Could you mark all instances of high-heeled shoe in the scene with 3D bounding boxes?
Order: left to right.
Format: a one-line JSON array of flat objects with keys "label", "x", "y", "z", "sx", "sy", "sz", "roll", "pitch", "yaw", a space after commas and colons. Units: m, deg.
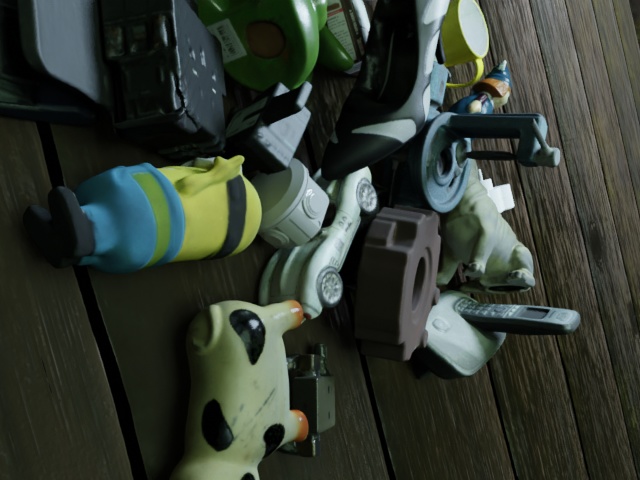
[{"label": "high-heeled shoe", "x": 0.060, "y": -0.185, "z": 0.545, "sx": 0.249, "sy": 0.086, "sz": 0.145, "roll": -51, "pitch": 133, "yaw": -22}]

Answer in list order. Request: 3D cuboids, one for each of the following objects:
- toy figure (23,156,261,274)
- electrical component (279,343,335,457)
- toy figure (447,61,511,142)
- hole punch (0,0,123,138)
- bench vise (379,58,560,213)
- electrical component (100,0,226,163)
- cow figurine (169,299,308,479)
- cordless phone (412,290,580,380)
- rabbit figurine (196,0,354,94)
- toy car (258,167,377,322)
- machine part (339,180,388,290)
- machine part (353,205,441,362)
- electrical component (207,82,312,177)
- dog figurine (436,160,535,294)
[{"label": "toy figure", "x": -0.123, "y": -0.016, "z": 0.416, "sx": 0.180, "sy": 0.082, "sz": 0.089, "roll": -24, "pitch": 116, "yaw": -53}, {"label": "electrical component", "x": -0.016, "y": 0.154, "z": 0.521, "sx": 0.078, "sy": 0.045, "sz": 0.102, "roll": 18, "pitch": 69, "yaw": -74}, {"label": "toy figure", "x": 0.230, "y": -0.194, "z": 0.775, "sx": 0.154, "sy": 0.064, "sz": 0.057, "roll": -45, "pitch": 113, "yaw": -16}, {"label": "hole punch", "x": -0.197, "y": -0.141, "z": 0.372, "sx": 0.115, "sy": 0.092, "sz": 0.142, "roll": 18, "pitch": 62, "yaw": -77}, {"label": "bench vise", "x": 0.165, "y": -0.127, "z": 0.643, "sx": 0.128, "sy": 0.241, "sz": 0.223, "roll": 24, "pitch": 81, "yaw": -48}, {"label": "electrical component", "x": -0.118, "y": -0.138, "z": 0.425, "sx": 0.115, "sy": 0.058, "sz": 0.134, "roll": 23, "pitch": 61, "yaw": -83}, {"label": "cow figurine", "x": -0.073, "y": 0.146, "z": 0.431, "sx": 0.127, "sy": 0.086, "sz": 0.195, "roll": 8, "pitch": 78, "yaw": -52}, {"label": "cordless phone", "x": 0.213, "y": 0.119, "z": 0.665, "sx": 0.146, "sy": 0.184, "sz": 0.088, "roll": -22, "pitch": 103, "yaw": -47}, {"label": "rabbit figurine", "x": -0.029, "y": -0.225, "z": 0.538, "sx": 0.159, "sy": 0.121, "sz": 0.170, "roll": 51, "pitch": 34, "yaw": -32}, {"label": "toy car", "x": -0.001, "y": -0.002, "z": 0.544, "sx": 0.056, "sy": 0.074, "sz": 0.202, "roll": 49, "pitch": 50, "yaw": -33}, {"label": "machine part", "x": 0.044, "y": -0.007, "z": 0.622, "sx": 0.084, "sy": 0.039, "sz": 0.139, "roll": 23, "pitch": 67, "yaw": -36}, {"label": "machine part", "x": 0.091, "y": 0.046, "z": 0.595, "sx": 0.179, "sy": 0.056, "sz": 0.179, "roll": 8, "pitch": 90, "yaw": -66}, {"label": "electrical component", "x": -0.043, "y": -0.102, "z": 0.490, "sx": 0.047, "sy": 0.119, "sz": 0.075, "roll": 41, "pitch": 52, "yaw": -34}, {"label": "dog figurine", "x": 0.228, "y": -0.027, "z": 0.753, "sx": 0.172, "sy": 0.121, "sz": 0.190, "roll": 19, "pitch": 67, "yaw": -37}]
